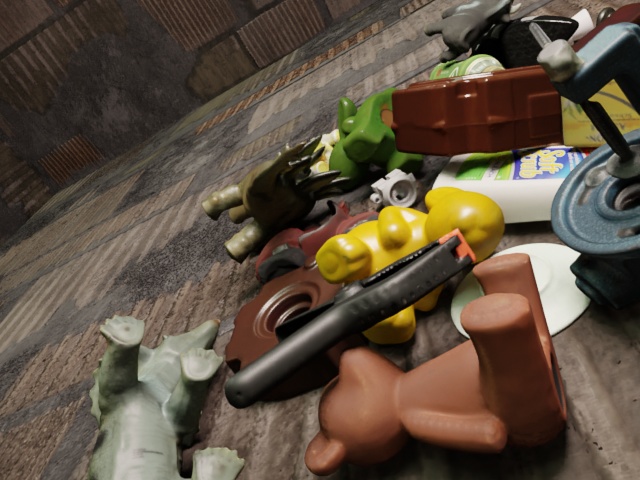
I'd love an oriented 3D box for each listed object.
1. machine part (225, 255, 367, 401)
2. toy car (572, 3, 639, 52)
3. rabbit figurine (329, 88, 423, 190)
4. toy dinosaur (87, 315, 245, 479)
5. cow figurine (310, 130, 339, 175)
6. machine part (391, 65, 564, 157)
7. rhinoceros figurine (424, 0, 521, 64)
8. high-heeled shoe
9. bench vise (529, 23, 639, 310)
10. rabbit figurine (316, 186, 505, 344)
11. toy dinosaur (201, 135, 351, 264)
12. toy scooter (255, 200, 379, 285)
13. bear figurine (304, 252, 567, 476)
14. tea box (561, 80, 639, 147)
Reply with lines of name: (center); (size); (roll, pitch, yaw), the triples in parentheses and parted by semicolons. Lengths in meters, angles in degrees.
machine part: (-0.026, 0.094, 0.603); (0.179, 0.056, 0.179); (-28, 27, 15)
toy car: (0.404, -0.278, 0.761); (0.202, 0.053, 0.089); (-39, 36, -20)
rabbit figurine: (0.062, -0.153, 0.844); (0.170, 0.121, 0.159); (-38, 48, 52)
toy dinosaur: (-0.151, 0.212, 0.469); (0.405, 0.131, 0.192); (-103, 29, -51)
cow figurine: (0.008, -0.153, 0.967); (0.098, 0.068, 0.167); (-13, 13, 41)
machine part: (0.202, -0.157, 0.646); (0.201, 0.087, 0.202); (-11, 13, -15)
rhinoceros figurine: (0.254, -0.364, 0.875); (0.190, 0.073, 0.112); (-44, 17, -30)
high-heeled shoe: (0.351, -0.349, 0.915); (0.145, 0.086, 0.249); (-42, 24, -24)
bench vise: (0.247, -0.066, 0.379); (0.223, 0.240, 0.129); (-42, 25, 21)
rabbit figurine: (0.110, 0.009, 0.524); (0.162, 0.122, 0.173); (-27, -6, -44)
toy dinosaur: (-0.061, -0.064, 0.755); (0.198, 0.105, 0.471); (-34, 3, 3)
toy scooter: (-0.001, -0.002, 0.723); (0.184, 0.075, 0.135); (-25, 26, 11)
bear figurine: (0.072, 0.099, 0.403); (0.196, 0.131, 0.120); (-12, 13, 28)
tea box: (0.330, -0.143, 0.530); (0.170, 0.068, 0.098); (-21, 19, -28)
